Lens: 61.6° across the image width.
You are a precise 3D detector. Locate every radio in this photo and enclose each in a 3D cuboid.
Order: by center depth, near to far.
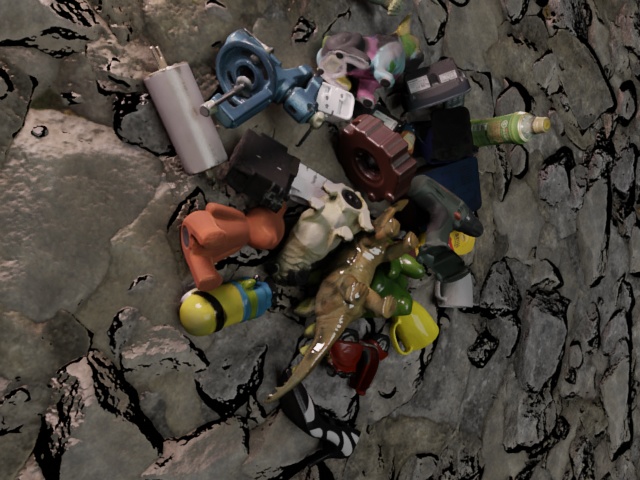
[{"bbox_3d":[0.268,-0.106,1.226,0.229,0.073,0.131,-20,105,-31],"label":"radio"}]

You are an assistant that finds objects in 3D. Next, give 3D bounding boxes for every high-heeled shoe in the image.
[{"bbox_3d":[0.009,0.338,1.069,0.145,0.086,0.248,-25,111,-35],"label":"high-heeled shoe"}]

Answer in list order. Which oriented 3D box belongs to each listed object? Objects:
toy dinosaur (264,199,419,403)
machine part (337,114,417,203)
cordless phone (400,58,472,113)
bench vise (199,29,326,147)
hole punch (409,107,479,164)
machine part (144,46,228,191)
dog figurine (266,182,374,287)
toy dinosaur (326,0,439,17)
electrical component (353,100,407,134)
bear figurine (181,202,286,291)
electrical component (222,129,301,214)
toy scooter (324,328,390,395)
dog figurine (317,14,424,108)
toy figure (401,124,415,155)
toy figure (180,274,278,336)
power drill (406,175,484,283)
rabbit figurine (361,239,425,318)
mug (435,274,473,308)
[{"bbox_3d":[0.046,0.098,1.000,0.105,0.199,0.471,44,63,-23],"label":"toy dinosaur"},{"bbox_3d":[0.106,-0.154,1.047,0.056,0.179,0.179,-38,114,-23],"label":"machine part"},{"bbox_3d":[0.255,-0.307,1.194,0.184,0.147,0.089,40,33,-73],"label":"cordless phone"},{"bbox_3d":[-0.103,-0.242,0.900,0.223,0.129,0.240,52,45,-11],"label":"bench vise"},{"bbox_3d":[0.270,-0.227,1.193,0.142,0.092,0.115,-12,94,-30],"label":"hole punch"},{"bbox_3d":[-0.216,-0.195,0.876,0.079,0.079,0.243,-33,111,-29],"label":"machine part"},{"bbox_3d":[-0.005,-0.005,1.011,0.121,0.190,0.172,53,38,11],"label":"dog figurine"},{"bbox_3d":[0.062,-0.535,1.022,0.404,0.131,0.192,-4,56,-50],"label":"toy dinosaur"},{"bbox_3d":[0.111,-0.240,1.115,0.119,0.047,0.075,28,71,5],"label":"electrical component"},{"bbox_3d":[-0.132,-0.001,0.922,0.196,0.132,0.120,-3,123,-31],"label":"bear figurine"},{"bbox_3d":[-0.099,-0.128,0.937,0.115,0.058,0.134,30,41,-20],"label":"electrical component"},{"bbox_3d":[0.070,0.251,1.109,0.183,0.075,0.135,18,83,-39],"label":"toy scooter"},{"bbox_3d":[0.112,-0.380,1.076,0.191,0.108,0.219,31,57,-6],"label":"dog figurine"},{"bbox_3d":[0.168,-0.190,1.160,0.154,0.058,0.064,-60,157,-18],"label":"toy figure"},{"bbox_3d":[-0.155,0.110,0.930,0.180,0.089,0.082,-10,93,-32],"label":"toy figure"},{"bbox_3d":[0.266,-0.016,1.101,0.232,0.086,0.207,38,48,-25],"label":"power drill"},{"bbox_3d":[0.130,0.071,1.102,0.121,0.159,0.170,-4,84,-25],"label":"rabbit figurine"},{"bbox_3d":[0.310,0.104,1.269,0.109,0.081,0.107,11,76,-31],"label":"mug"}]
